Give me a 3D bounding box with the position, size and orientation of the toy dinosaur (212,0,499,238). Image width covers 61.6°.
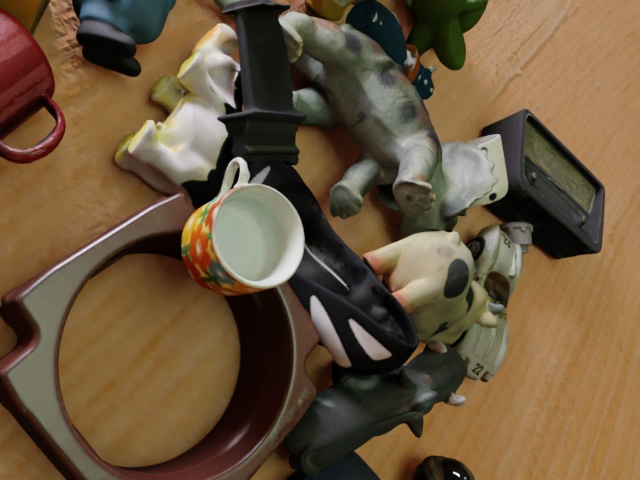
[{"bbox_3d":[0.048,-0.139,0.569,0.404,0.131,0.192,56,40,-7],"label":"toy dinosaur"}]

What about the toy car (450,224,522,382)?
[{"bbox_3d":[0.207,0.075,0.669,0.073,0.056,0.202,35,59,-26],"label":"toy car"}]

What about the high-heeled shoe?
[{"bbox_3d":[-0.001,-0.001,0.470,0.086,0.145,0.248,-19,93,-39],"label":"high-heeled shoe"}]

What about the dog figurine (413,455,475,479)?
[{"bbox_3d":[0.156,0.331,0.551,0.172,0.121,0.190,61,23,-52],"label":"dog figurine"}]

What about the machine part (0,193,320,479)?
[{"bbox_3d":[-0.113,0.085,0.401,0.201,0.087,0.201,-42,106,-38],"label":"machine part"}]

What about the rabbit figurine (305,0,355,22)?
[{"bbox_3d":[0.004,-0.354,0.569,0.122,0.162,0.173,11,50,-38],"label":"rabbit figurine"}]

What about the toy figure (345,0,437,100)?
[{"bbox_3d":[0.089,-0.219,0.642,0.154,0.064,0.058,34,21,-47],"label":"toy figure"}]

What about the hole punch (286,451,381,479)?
[{"bbox_3d":[0.015,0.254,0.458,0.142,0.092,0.115,-23,90,-36],"label":"hole punch"}]

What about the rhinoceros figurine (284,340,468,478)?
[{"bbox_3d":[0.049,0.144,0.491,0.190,0.112,0.073,-17,87,-28],"label":"rhinoceros figurine"}]

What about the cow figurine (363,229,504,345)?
[{"bbox_3d":[0.123,0.054,0.555,0.127,0.194,0.086,-26,57,-1],"label":"cow figurine"}]

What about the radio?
[{"bbox_3d":[0.329,-0.072,0.789,0.229,0.073,0.131,30,61,-28],"label":"radio"}]

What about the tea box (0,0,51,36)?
[{"bbox_3d":[-0.263,-0.209,0.350,0.169,0.098,0.068,26,64,-29],"label":"tea box"}]

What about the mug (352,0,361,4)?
[{"bbox_3d":[0.066,-0.354,0.635,0.081,0.107,0.109,-20,93,-40],"label":"mug"}]

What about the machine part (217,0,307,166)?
[{"bbox_3d":[-0.049,-0.133,0.453,0.084,0.039,0.138,-7,95,-44],"label":"machine part"}]

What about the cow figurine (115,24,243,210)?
[{"bbox_3d":[-0.097,-0.109,0.472,0.098,0.068,0.167,40,61,-30],"label":"cow figurine"}]

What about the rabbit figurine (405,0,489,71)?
[{"bbox_3d":[0.144,-0.299,0.667,0.170,0.121,0.159,-43,145,-62],"label":"rabbit figurine"}]

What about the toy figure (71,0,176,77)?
[{"bbox_3d":[-0.160,-0.230,0.447,0.089,0.082,0.180,24,67,-33],"label":"toy figure"}]
